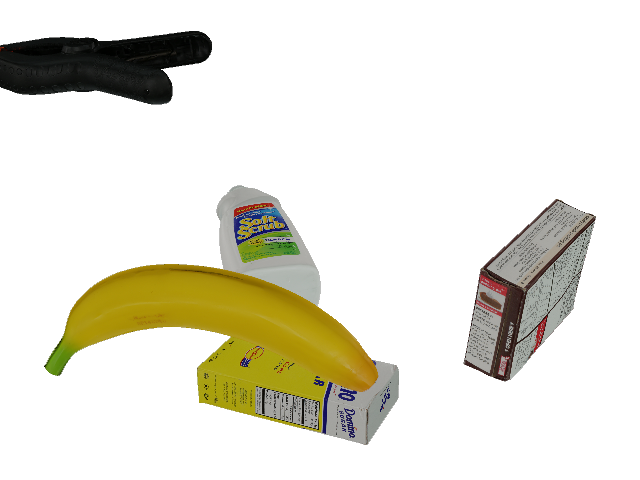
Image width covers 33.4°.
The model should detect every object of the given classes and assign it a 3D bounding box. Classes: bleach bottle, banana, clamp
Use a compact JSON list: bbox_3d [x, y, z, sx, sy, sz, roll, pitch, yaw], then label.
[{"bbox_3d":[-0.077,0.001,1.225,0.102,0.068,0.251,-7,29,-14],"label":"bleach bottle"},{"bbox_3d":[-0.063,0.049,0.629,0.198,0.070,0.037,3,19,4],"label":"banana"},{"bbox_3d":[-0.167,-0.134,0.799,0.172,0.039,0.120,8,22,17],"label":"clamp"}]

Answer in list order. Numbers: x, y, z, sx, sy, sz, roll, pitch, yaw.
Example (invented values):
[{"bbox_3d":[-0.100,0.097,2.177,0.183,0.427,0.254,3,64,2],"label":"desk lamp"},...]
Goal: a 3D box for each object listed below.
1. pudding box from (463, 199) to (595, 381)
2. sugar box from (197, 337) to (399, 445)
[{"bbox_3d":[0.151,0.035,0.766,0.039,0.090,0.113,24,42,27],"label":"pudding box"},{"bbox_3d":[-0.021,0.138,1.028,0.176,0.048,0.093,8,23,21],"label":"sugar box"}]
